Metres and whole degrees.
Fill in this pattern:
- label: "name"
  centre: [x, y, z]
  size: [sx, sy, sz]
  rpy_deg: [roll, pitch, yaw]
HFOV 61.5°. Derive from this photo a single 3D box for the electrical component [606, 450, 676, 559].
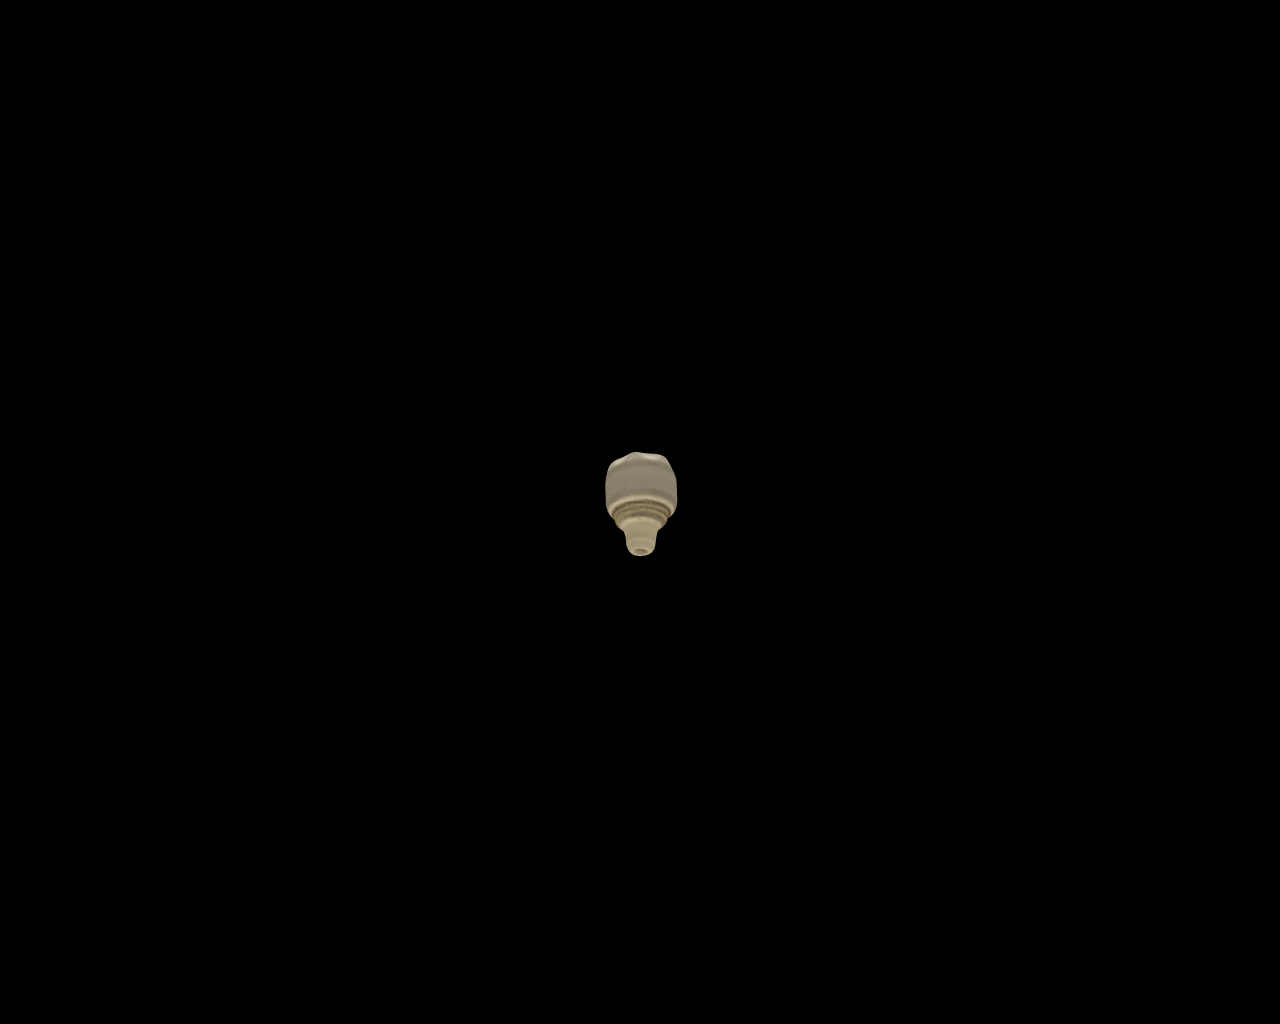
- label: "electrical component"
  centre: [0.001, -0.003, 0.650]
  size: [0.043, 0.062, 0.043]
  rpy_deg: [0, -28, 0]
